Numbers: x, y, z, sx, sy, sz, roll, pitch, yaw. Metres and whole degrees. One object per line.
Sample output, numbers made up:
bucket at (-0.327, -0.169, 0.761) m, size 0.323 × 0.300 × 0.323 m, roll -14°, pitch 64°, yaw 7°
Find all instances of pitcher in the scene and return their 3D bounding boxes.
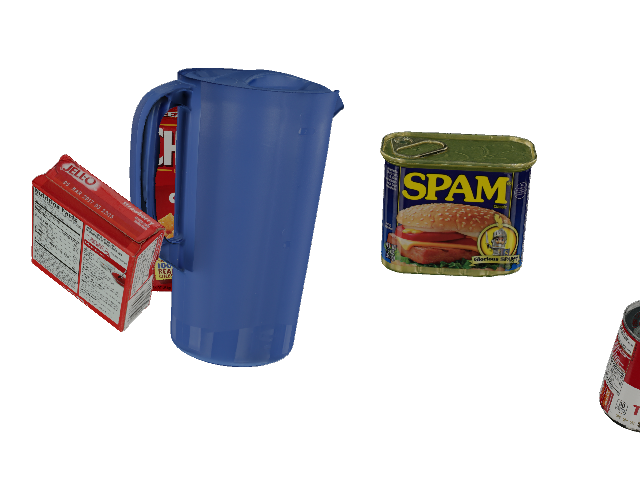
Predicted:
pitcher at (-0.073, -0.022, 0.896) m, size 0.149 × 0.243 × 0.145 m, roll 9°, pitch 14°, yaw 9°

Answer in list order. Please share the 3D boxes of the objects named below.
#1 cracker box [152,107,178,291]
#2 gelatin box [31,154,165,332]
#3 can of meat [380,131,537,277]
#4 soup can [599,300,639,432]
cracker box at (-0.135, -0.046, 1.255) m, size 0.164 × 0.214 × 0.072 m, roll 2°, pitch 22°, yaw -6°
gelatin box at (-0.130, 0.002, 0.615) m, size 0.073 × 0.030 × 0.089 m, roll 36°, pitch -36°, yaw 10°
can of meat at (0.090, -0.024, 0.721) m, size 0.102 × 0.084 × 0.057 m, roll 3°, pitch 25°, yaw 5°
soup can at (0.292, 0.113, 0.952) m, size 0.068 × 0.102 × 0.068 m, roll 3°, pitch 36°, yaw -2°
